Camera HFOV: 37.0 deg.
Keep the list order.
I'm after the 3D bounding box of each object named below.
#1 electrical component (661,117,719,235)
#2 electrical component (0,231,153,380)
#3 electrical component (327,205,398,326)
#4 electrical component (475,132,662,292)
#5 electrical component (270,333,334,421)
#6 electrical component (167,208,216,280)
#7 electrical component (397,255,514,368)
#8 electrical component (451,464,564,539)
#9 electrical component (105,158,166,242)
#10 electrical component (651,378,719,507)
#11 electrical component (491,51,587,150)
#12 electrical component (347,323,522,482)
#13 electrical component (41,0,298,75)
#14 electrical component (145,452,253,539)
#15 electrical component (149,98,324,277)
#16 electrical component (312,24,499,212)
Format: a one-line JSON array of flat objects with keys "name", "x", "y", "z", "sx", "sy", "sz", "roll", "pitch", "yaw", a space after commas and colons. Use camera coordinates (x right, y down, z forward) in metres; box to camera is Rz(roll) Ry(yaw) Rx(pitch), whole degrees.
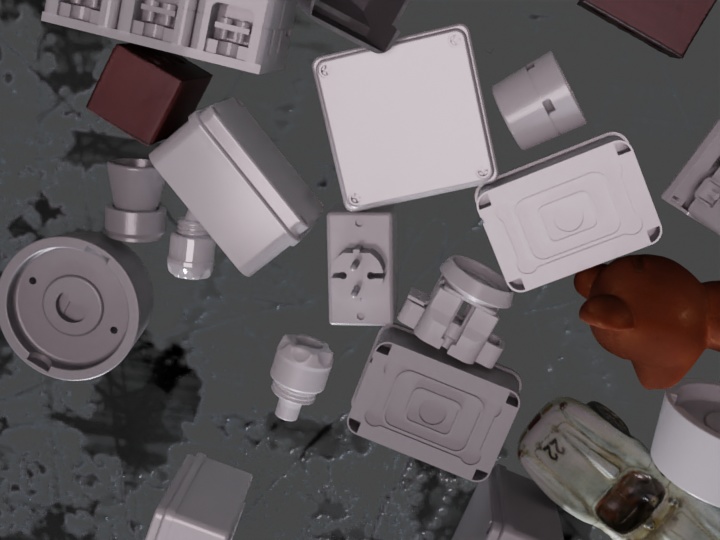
[{"name": "electrical component", "x": 0.269, "y": -0.077, "z": 0.715, "sx": 0.079, "sy": 0.063, "sz": 0.121, "roll": 22, "pitch": 109, "yaw": -40}, {"name": "electrical component", "x": -0.208, "y": 0.022, "z": 0.804, "sx": 0.108, "sy": 0.060, "sz": 0.108, "roll": 2, "pitch": 103, "yaw": 7}, {"name": "electrical component", "x": 0.000, "y": 0.000, "z": 0.766, "sx": 0.047, "sy": 0.075, "sz": 0.083, "roll": 1, "pitch": 102, "yaw": 7}, {"name": "electrical component", "x": 0.143, "y": -0.041, "z": 0.748, "sx": 0.113, "sy": 0.057, "sz": 0.078, "roll": -21, "pitch": 99, "yaw": 11}, {"name": "electrical component", "x": -0.047, "y": 0.082, "z": 0.807, "sx": 0.043, "sy": 0.043, "sz": 0.062, "roll": 19, "pitch": 105, "yaw": 3}, {"name": "electrical component", "x": -0.123, "y": -0.025, "z": 0.797, "sx": 0.035, "sy": 0.035, "sz": 0.061, "roll": 9, "pitch": 102, "yaw": 5}, {"name": "electrical component", "x": 0.074, "y": 0.026, "z": 0.773, "sx": 0.078, "sy": 0.058, "sz": 0.057, "roll": 28, "pitch": 107, "yaw": 0}, {"name": "electrical component", "x": 0.100, "y": 0.215, "z": 0.785, "sx": 0.056, "sy": 0.108, "sz": 0.108, "roll": 22, "pitch": 104, "yaw": -1}, {"name": "electrical component", "x": -0.164, "y": -0.052, "z": 0.791, "sx": 0.045, "sy": 0.045, "sz": 0.055, "roll": 7, "pitch": 104, "yaw": 6}, {"name": "electrical component", "x": 0.256, "y": 0.128, "z": 0.749, "sx": 0.108, "sy": 0.108, "sz": 0.060, "roll": 16, "pitch": 110, "yaw": 3}, {"name": "electrical component", "x": 0.122, "y": -0.114, "z": 0.737, "sx": 0.047, "sy": 0.055, "sz": 0.055, "roll": -26, "pitch": 98, "yaw": 15}, {"name": "electrical component", "x": 0.055, "y": 0.095, "z": 0.790, "sx": 0.113, "sy": 0.057, "sz": 0.078, "roll": 22, "pitch": 104, "yaw": 2}, {"name": "electrical component", "x": -0.125, "y": -0.183, "z": 0.734, "sx": 0.150, "sy": 0.089, "sz": 0.061, "roll": 14, "pitch": 104, "yaw": 4}, {"name": "electrical component", "x": -0.130, "y": 0.211, "z": 0.813, "sx": 0.056, "sy": 0.108, "sz": 0.108, "roll": 21, "pitch": 104, "yaw": -1}, {"name": "electrical component", "x": -0.084, "y": -0.061, "z": 0.762, "sx": 0.057, "sy": 0.078, "sz": 0.113, "roll": -37, "pitch": 96, "yaw": 16}, {"name": "electrical component", "x": 0.033, "y": -0.106, "z": 0.748, "sx": 0.109, "sy": 0.056, "sz": 0.108, "roll": -11, "pitch": 101, "yaw": 9}]
